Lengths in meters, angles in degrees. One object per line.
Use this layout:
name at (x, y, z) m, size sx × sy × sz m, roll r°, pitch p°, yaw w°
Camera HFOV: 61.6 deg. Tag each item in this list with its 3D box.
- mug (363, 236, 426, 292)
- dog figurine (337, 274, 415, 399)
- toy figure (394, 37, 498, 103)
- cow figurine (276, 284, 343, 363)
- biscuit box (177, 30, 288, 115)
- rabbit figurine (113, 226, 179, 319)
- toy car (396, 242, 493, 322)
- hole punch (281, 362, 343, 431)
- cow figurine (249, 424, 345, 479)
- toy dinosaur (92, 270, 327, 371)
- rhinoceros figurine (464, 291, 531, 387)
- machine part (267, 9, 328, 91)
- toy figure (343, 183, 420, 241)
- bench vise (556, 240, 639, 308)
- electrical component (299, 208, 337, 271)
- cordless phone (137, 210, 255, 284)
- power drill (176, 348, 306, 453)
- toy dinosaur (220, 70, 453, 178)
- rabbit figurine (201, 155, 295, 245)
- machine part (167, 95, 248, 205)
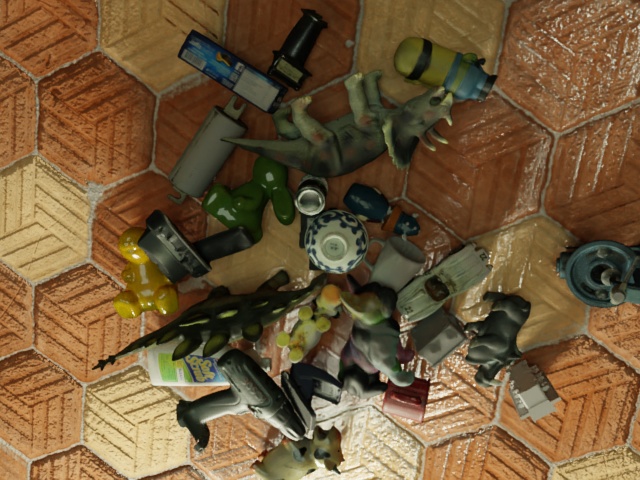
mug at (0.129, 0.052, 1.026) m, size 0.109 × 0.081 × 0.107 m, roll 28°, pitch 115°, yaw 0°
dog figurine at (0.082, 0.177, 1.023) m, size 0.192 × 0.108 × 0.219 m, roll -26°, pitch 104°, yaw 25°
toy figure at (0.218, -0.299, 0.941) m, size 0.180 × 0.089 × 0.082 m, roll 26°, pitch 96°, yaw 5°
cow figurine at (-0.008, 0.162, 1.066) m, size 0.068 × 0.098 × 0.167 m, roll 41°, pitch 89°, yaw 14°
biscuit box at (-0.162, -0.312, 1.006) m, size 0.203 × 0.063 × 0.059 m, roll 33°, pitch 104°, yaw 1°
rabbit figurine at (-0.334, 0.045, 1.050) m, size 0.122 × 0.162 × 0.173 m, roll -6°, pitch 122°, yaw 10°
toy car at (0.234, 0.081, 1.027) m, size 0.202 × 0.056 × 0.073 m, roll -36°, pitch 94°, yaw 13°
hole punch at (-0.018, 0.298, 1.073) m, size 0.092 × 0.142 × 0.116 m, roll -34°, pitch 64°, yaw -20°
cow figurine at (-0.035, 0.456, 1.123) m, size 0.195 × 0.085 × 0.127 m, roll -40°, pitch 87°, yaw 10°
toy dinosaur at (-0.202, 0.155, 1.032) m, size 0.472 × 0.198 × 0.105 m, roll -22°, pitch 94°, yaw 10°
rhinoceros figurine at (0.338, 0.190, 1.031) m, size 0.112 × 0.073 × 0.190 m, roll 19°, pitch 101°, yaw -7°
machine part at (-0.037, -0.349, 0.984) m, size 0.084 × 0.039 × 0.138 m, roll 23°, pitch 99°, yaw -27°
toy figure at (0.119, -0.053, 1.019) m, size 0.154 × 0.058 × 0.064 m, roll 31°, pitch 109°, yaw -3°
bench vise at (0.518, 0.065, 0.902) m, size 0.224 × 0.240 × 0.128 m, roll 15°, pitch 107°, yaw 21°
electrical component at (-0.002, -0.003, 1.049) m, size 0.075 × 0.048 × 0.119 m, roll -3°, pitch 101°, yaw 8°
cordless phone at (-0.223, -0.006, 0.984) m, size 0.184 × 0.089 × 0.146 m, roll -19°, pitch 122°, yaw 27°
power drill at (-0.167, 0.344, 1.072) m, size 0.207 × 0.086 × 0.232 m, roll -28°, pitch 101°, yaw 15°
toy dinosaur at (0.038, -0.181, 0.973) m, size 0.405 × 0.131 × 0.192 m, roll -21°, pitch 96°, yaw 14°
rabbit figurine at (-0.117, -0.087, 1.017) m, size 0.159 × 0.121 × 0.170 m, roll 38°, pitch 89°, yaw 5°
machine part at (-0.216, -0.168, 1.033) m, size 0.079 × 0.079 × 0.243 m, roll 36°, pitch 103°, yaw 0°
